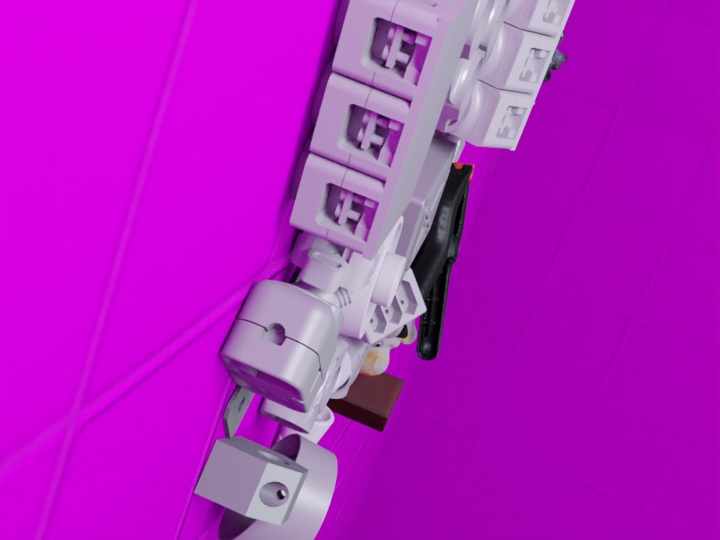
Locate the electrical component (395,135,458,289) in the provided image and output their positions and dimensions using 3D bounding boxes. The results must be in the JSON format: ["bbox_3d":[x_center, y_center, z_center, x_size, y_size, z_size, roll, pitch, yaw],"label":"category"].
[{"bbox_3d":[0.034,-0.054,0.944,0.108,0.056,0.108,-59,169,-49],"label":"electrical component"}]

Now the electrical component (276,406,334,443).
[{"bbox_3d":[-0.056,0.153,0.980,0.065,0.044,0.044,-65,174,20],"label":"electrical component"}]

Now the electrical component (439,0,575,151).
[{"bbox_3d":[0.107,-0.187,0.897,0.062,0.089,0.150,-4,120,-49],"label":"electrical component"}]

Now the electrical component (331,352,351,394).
[{"bbox_3d":[-0.034,0.084,0.911,0.055,0.045,0.045,-22,134,-79],"label":"electrical component"}]

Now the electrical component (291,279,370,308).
[{"bbox_3d":[-0.022,0.017,0.733,0.061,0.035,0.035,-26,160,-13],"label":"electrical component"}]

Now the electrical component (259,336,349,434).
[{"bbox_3d":[-0.043,0.080,0.829,0.079,0.044,0.077,89,24,-73],"label":"electrical component"}]

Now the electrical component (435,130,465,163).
[{"bbox_3d":[0.077,-0.138,1.005,0.057,0.058,0.078,-66,173,12],"label":"electrical component"}]

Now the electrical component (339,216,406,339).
[{"bbox_3d":[0.000,0.000,0.813,0.108,0.060,0.108,19,90,-85],"label":"electrical component"}]

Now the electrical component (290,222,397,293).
[{"bbox_3d":[-0.009,-0.027,0.711,0.078,0.058,0.057,-54,167,-62],"label":"electrical component"}]

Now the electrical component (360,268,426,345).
[{"bbox_3d":[0.010,0.026,1.001,0.066,0.077,0.047,-30,113,-20],"label":"electrical component"}]

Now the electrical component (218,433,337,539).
[{"bbox_3d":[-0.062,0.177,0.844,0.099,0.064,0.099,-58,-165,26],"label":"electrical component"}]

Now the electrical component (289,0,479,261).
[{"bbox_3d":[0.011,-0.096,0.622,0.089,0.062,0.150,-56,167,-57],"label":"electrical component"}]

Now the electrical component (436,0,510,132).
[{"bbox_3d":[0.065,-0.184,0.756,0.186,0.060,0.105,87,27,-74],"label":"electrical component"}]

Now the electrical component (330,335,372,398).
[{"bbox_3d":[-0.024,0.095,1.023,0.077,0.043,0.079,-53,164,-63],"label":"electrical component"}]

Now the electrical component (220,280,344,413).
[{"bbox_3d":[-0.046,0.045,0.666,0.095,0.054,0.059,90,24,-72],"label":"electrical component"}]
